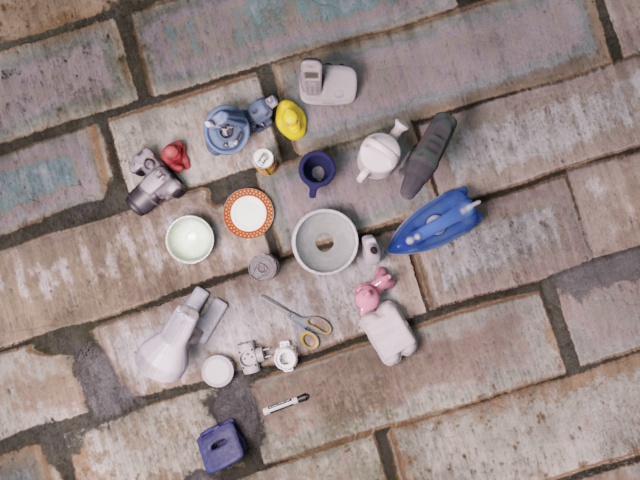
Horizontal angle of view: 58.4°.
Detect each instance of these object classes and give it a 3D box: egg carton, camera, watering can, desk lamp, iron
[{"bbox_3d":[0.175,0.234,1.444,0.107,0.069,0.150,-32,89,0],"label":"egg carton"},{"bbox_3d":[-0.433,-0.139,1.439,0.137,0.101,0.143,-43,89,0],"label":"camera"},{"bbox_3d":[0.147,-0.216,1.390,0.101,0.194,0.173,15,89,1],"label":"watering can"},{"bbox_3d":[-0.332,0.223,1.375,0.118,0.213,0.203,31,89,1],"label":"desk lamp"},{"bbox_3d":[0.280,-0.033,1.412,0.258,0.141,0.119,-31,89,0],"label":"iron"}]

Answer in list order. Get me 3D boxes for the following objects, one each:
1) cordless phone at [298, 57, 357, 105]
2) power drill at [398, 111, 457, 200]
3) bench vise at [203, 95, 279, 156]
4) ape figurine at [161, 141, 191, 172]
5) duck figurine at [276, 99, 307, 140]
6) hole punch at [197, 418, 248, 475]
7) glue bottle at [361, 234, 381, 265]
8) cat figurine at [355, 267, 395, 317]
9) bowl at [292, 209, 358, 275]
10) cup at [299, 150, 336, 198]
[{"bbox_3d":[0.019,-0.396,1.398,0.147,0.185,0.094,-2,89,1],"label":"cordless phone"},{"bbox_3d":[0.248,-0.190,1.382,0.075,0.208,0.230,27,89,1],"label":"power drill"},{"bbox_3d":[-0.205,-0.298,1.381,0.121,0.219,0.207,39,89,1],"label":"bench vise"},{"bbox_3d":[-0.367,-0.215,1.444,0.076,0.092,0.078,22,89,1],"label":"ape figurine"},{"bbox_3d":[-0.075,-0.309,1.447,0.077,0.086,0.104,-22,89,0],"label":"duck figurine"},{"bbox_3d":[-0.249,0.514,1.430,0.108,0.091,0.101,-28,89,0],"label":"hole punch"},{"bbox_3d":[0.126,0.024,1.396,0.037,0.173,0.078,-15,89,1],"label":"glue bottle"},{"bbox_3d":[0.132,0.128,1.422,0.128,0.117,0.067,-43,89,0],"label":"cat figurine"},{"bbox_3d":[0.013,0.005,1.446,0.167,0.074,0.167,0,89,0],"label":"bowl"},{"bbox_3d":[-0.008,-0.159,1.439,0.091,0.095,0.118,9,89,1],"label":"cup"}]
